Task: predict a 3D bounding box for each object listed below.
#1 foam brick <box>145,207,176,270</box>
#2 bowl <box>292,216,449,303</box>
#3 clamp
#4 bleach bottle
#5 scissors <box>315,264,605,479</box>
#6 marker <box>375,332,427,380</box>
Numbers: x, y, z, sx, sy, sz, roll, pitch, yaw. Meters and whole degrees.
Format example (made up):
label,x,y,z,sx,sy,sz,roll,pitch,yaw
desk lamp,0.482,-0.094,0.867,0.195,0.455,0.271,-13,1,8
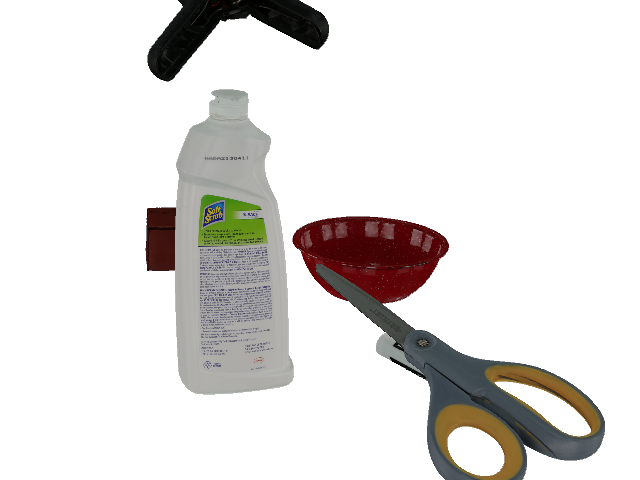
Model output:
label,x,y,z,sx,sy,sz,roll,pitch,yaw
foam brick,-0.146,-0.002,1.133,0.078,0.051,0.053,0,25,-11
bowl,0.051,0.024,1.106,0.162,0.055,0.162,2,18,-1
clamp,-0.054,-0.173,0.749,0.120,0.171,0.039,-2,-44,2
bleach bottle,-0.070,0.001,0.886,0.102,0.251,0.068,-4,20,-18
scissors,0.050,0.072,0.567,0.202,0.016,0.096,23,45,31
marker,0.090,0.101,0.798,0.020,0.020,0.121,0,19,-45
